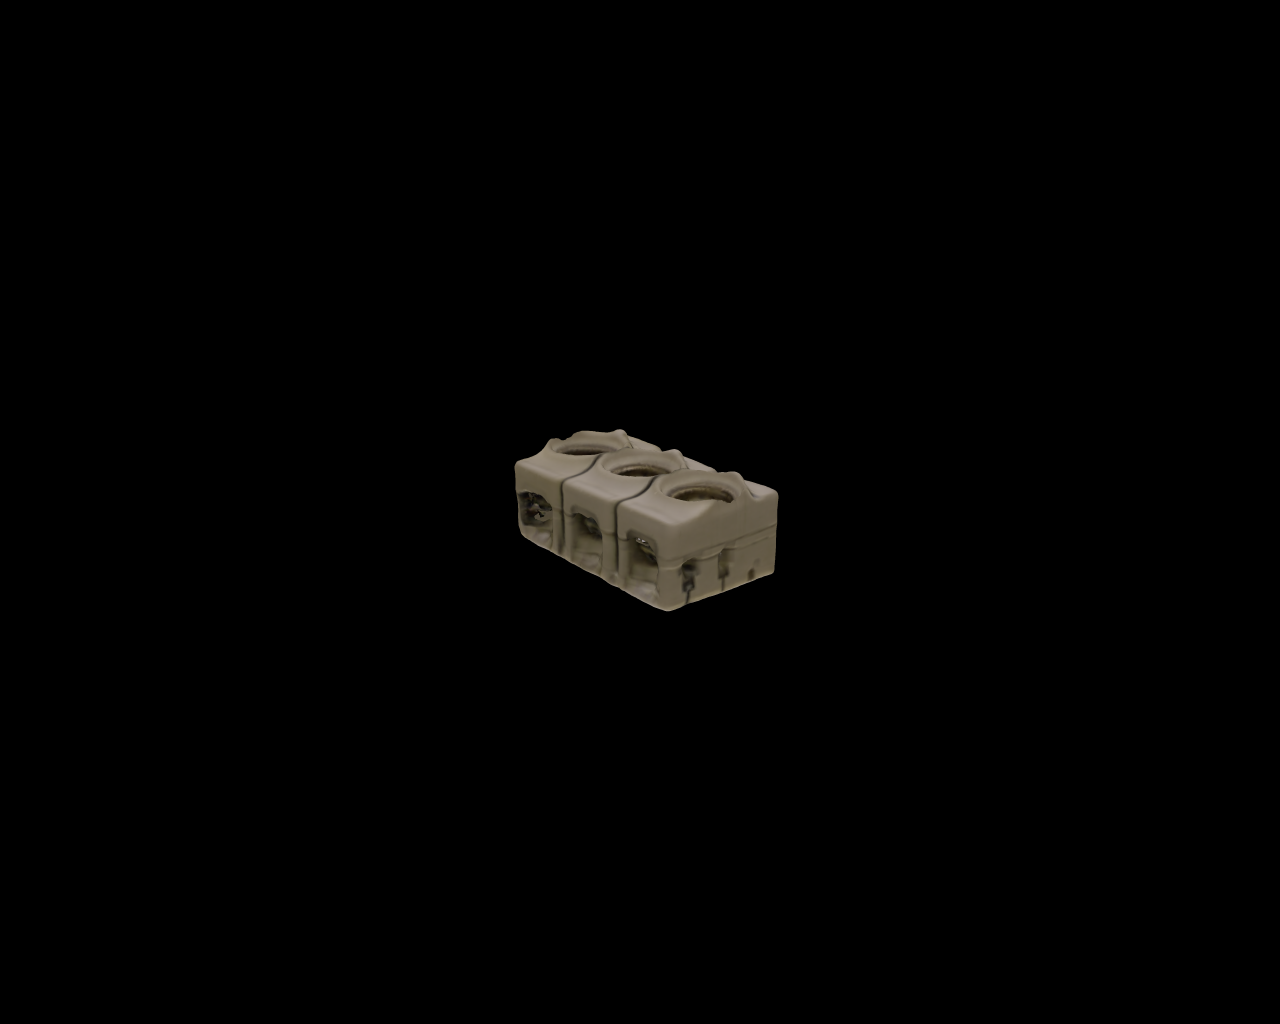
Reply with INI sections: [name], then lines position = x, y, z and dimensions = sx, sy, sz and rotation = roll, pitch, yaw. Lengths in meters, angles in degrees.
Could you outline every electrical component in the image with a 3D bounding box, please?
[electrical component]
position = 0.001, -0.003, 0.650
dimensions = 0.090, 0.061, 0.150
rotation = -17, 28, -37
